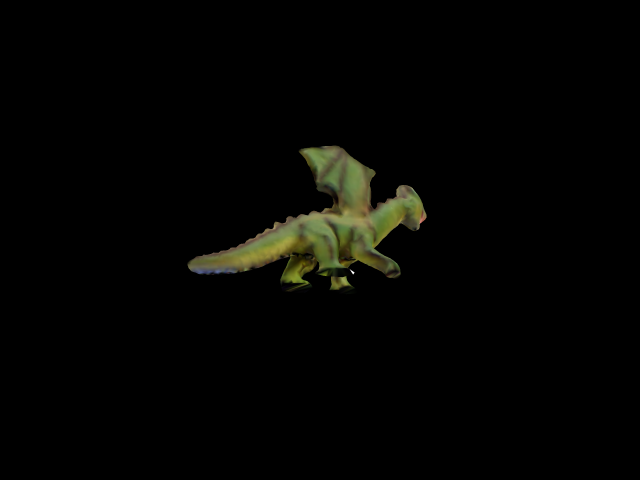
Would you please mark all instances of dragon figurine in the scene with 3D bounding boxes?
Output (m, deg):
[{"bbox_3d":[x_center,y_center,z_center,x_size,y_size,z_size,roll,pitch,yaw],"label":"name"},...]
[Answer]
[{"bbox_3d":[0.003,-0.043,0.850,0.410,0.247,0.120,7,-23,-18],"label":"dragon figurine"}]
